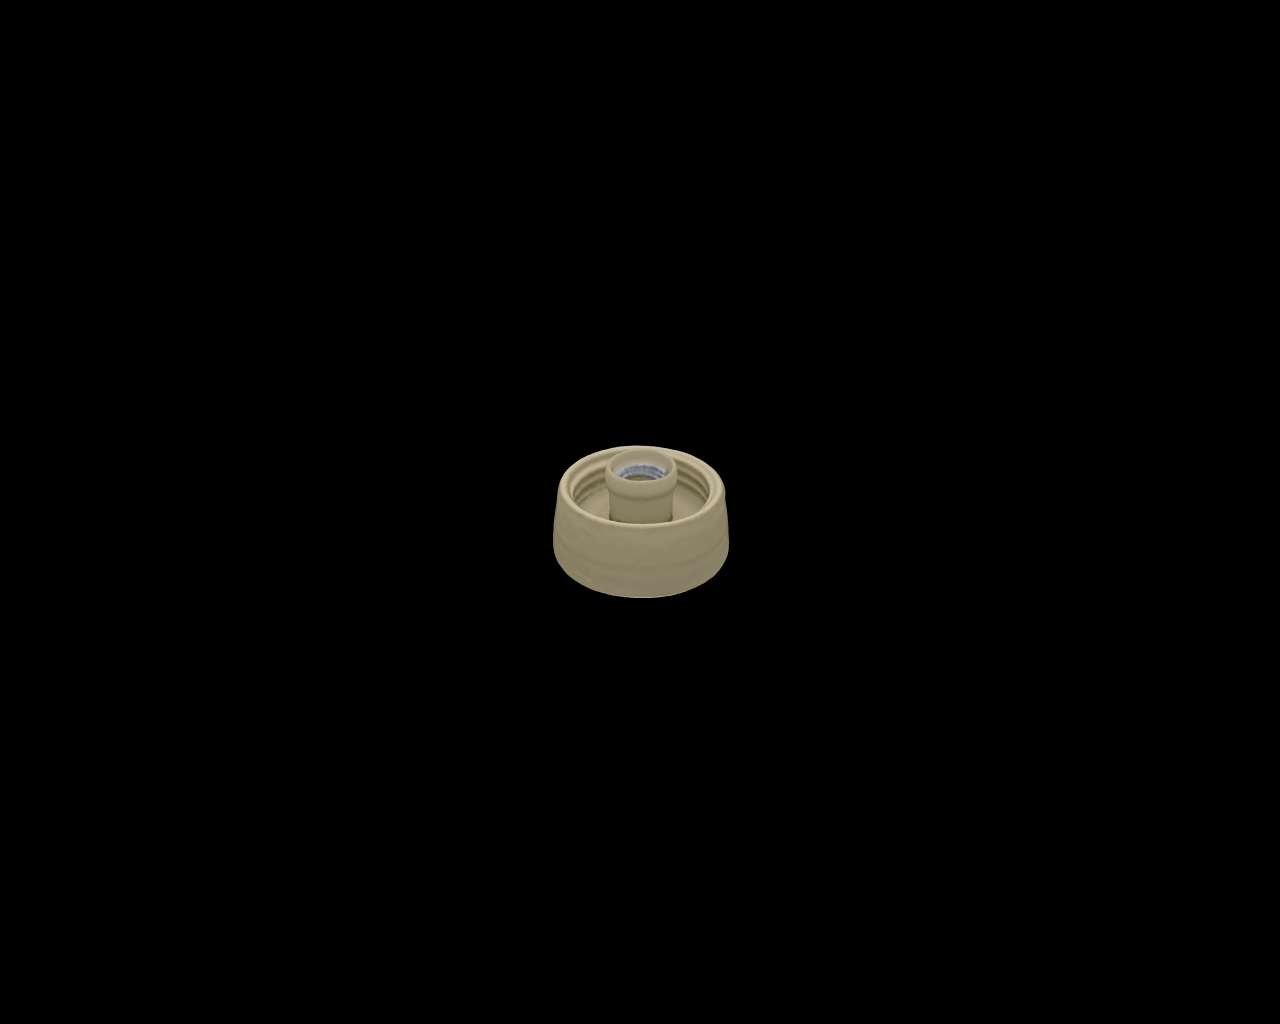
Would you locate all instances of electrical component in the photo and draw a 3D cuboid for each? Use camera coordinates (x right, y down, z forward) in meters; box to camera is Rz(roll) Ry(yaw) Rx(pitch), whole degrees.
[{"bbox_3d":[0.001,-0.003,0.650,0.108,0.060,0.108,0,31,0],"label":"electrical component"}]
